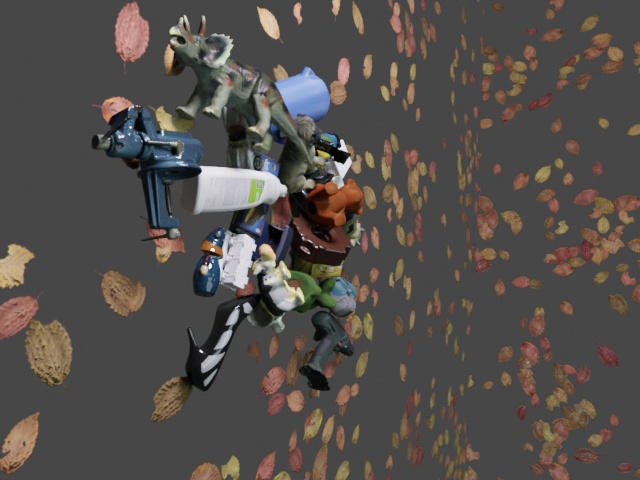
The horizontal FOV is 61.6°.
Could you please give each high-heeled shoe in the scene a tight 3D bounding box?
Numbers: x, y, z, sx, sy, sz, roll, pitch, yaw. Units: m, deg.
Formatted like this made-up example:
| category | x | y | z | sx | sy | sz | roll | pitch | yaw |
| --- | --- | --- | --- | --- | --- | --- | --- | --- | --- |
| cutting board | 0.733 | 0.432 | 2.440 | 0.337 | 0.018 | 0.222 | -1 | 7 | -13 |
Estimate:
| category | x | y | z | sx | sy | sz | roll | pitch | yaw |
| --- | --- | --- | --- | --- | --- | --- | --- | --- | --- |
| high-heeled shoe | -0.200 | 0.220 | 1.194 | 0.249 | 0.086 | 0.145 | -26 | 104 | -45 |

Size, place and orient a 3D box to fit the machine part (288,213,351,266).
| category | x | y | z | sx | sy | sz | roll | pitch | yaw |
| --- | --- | --- | --- | --- | --- | --- | --- | --- | --- |
| machine part | -0.003 | -0.004 | 1.419 | 0.179 | 0.179 | 0.056 | -28 | 150 | -56 |

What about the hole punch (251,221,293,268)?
| category | x | y | z | sx | sy | sz | roll | pitch | yaw |
| --- | --- | --- | --- | --- | --- | --- | --- | --- | --- |
| hole punch | -0.110 | 0.016 | 1.329 | 0.115 | 0.092 | 0.142 | 35 | 69 | -61 |

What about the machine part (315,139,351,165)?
| category | x | y | z | sx | sy | sz | roll | pitch | yaw |
| --- | --- | --- | --- | --- | --- | --- | --- | --- | --- |
| machine part | 0.022 | -0.244 | 1.442 | 0.138 | 0.084 | 0.039 | 22 | 87 | -46 |

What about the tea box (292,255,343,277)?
| category | x | y | z | sx | sy | sz | roll | pitch | yaw |
| --- | --- | --- | --- | --- | --- | --- | --- | --- | --- |
| tea box | -0.001 | 0.054 | 1.536 | 0.169 | 0.068 | 0.098 | 9 | 92 | -58 |

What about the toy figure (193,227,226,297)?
| category | x | y | z | sx | sy | sz | roll | pitch | yaw |
| --- | --- | --- | --- | --- | --- | --- | --- | --- | --- |
| toy figure | -0.238 | 0.044 | 1.163 | 0.058 | 0.064 | 0.154 | 14 | 69 | -19 |

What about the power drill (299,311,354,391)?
| category | x | y | z | sx | sy | sz | roll | pitch | yaw |
| --- | --- | --- | --- | --- | --- | --- | --- | --- | --- |
| power drill | 0.027 | 0.337 | 1.585 | 0.207 | 0.086 | 0.231 | -58 | 135 | -36 |

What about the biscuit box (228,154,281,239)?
| category | x | y | z | sx | sy | sz | roll | pitch | yaw |
| --- | --- | --- | --- | --- | --- | --- | --- | --- | --- |
| biscuit box | -0.154 | -0.103 | 1.285 | 0.062 | 0.059 | 0.202 | 26 | 64 | -29 |

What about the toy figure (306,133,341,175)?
| category | x | y | z | sx | sy | sz | roll | pitch | yaw |
| --- | --- | --- | --- | --- | --- | --- | --- | --- | --- |
| toy figure | -0.011 | -0.252 | 1.523 | 0.089 | 0.082 | 0.180 | 55 | 49 | -15 |

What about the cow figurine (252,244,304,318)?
| category | x | y | z | sx | sy | sz | roll | pitch | yaw |
| --- | --- | --- | --- | --- | --- | --- | --- | --- | --- |
| cow figurine | -0.112 | 0.095 | 1.235 | 0.167 | 0.098 | 0.068 | 59 | 2 | -12 |

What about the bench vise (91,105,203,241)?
| category | x | y | z | sx | sy | sz | roll | pitch | yaw |
| --- | --- | --- | --- | --- | --- | --- | --- | --- | --- |
| bench vise | -0.305 | -0.119 | 0.991 | 0.223 | 0.129 | 0.240 | -2 | 83 | -62 |

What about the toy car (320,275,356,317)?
| category | x | y | z | sx | sy | sz | roll | pitch | yaw |
| --- | --- | --- | --- | --- | --- | --- | --- | --- | --- |
| toy car | 0.056 | 0.177 | 1.584 | 0.161 | 0.109 | 0.103 | 42 | 23 | -59 |

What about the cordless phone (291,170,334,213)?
| category | x | y | z | sx | sy | sz | roll | pitch | yaw |
| --- | --- | --- | --- | --- | --- | --- | --- | --- | --- |
| cordless phone | -0.017 | -0.095 | 1.532 | 0.146 | 0.089 | 0.184 | -42 | 136 | -52 |

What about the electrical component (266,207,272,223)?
| category | x | y | z | sx | sy | sz | roll | pitch | yaw |
| --- | --- | --- | --- | --- | --- | --- | --- | --- | --- |
| electrical component | -0.147 | -0.062 | 1.349 | 0.063 | 0.021 | 0.094 | -3 | 94 | -58 |

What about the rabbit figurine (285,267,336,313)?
| category | x | y | z | sx | sy | sz | roll | pitch | yaw |
| --- | --- | --- | --- | --- | --- | --- | --- | --- | --- |
| rabbit figurine | -0.035 | 0.137 | 1.438 | 0.170 | 0.159 | 0.121 | 45 | 41 | -69 |

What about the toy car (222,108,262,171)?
| category | x | y | z | sx | sy | sz | roll | pitch | yaw |
| --- | --- | --- | --- | --- | --- | --- | --- | --- | --- |
| toy car | -0.182 | -0.232 | 1.242 | 0.056 | 0.074 | 0.201 | -15 | 103 | -62 |

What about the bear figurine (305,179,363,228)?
| category | x | y | z | sx | sy | sz | roll | pitch | yaw |
| --- | --- | --- | --- | --- | --- | --- | --- | --- | --- |
| bear figurine | 0.062 | -0.102 | 1.436 | 0.196 | 0.132 | 0.120 | -15 | 95 | -37 |

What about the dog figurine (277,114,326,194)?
| category | x | y | z | sx | sy | sz | roll | pitch | yaw |
| --- | --- | --- | --- | --- | --- | --- | --- | --- | --- |
| dog figurine | -0.067 | -0.204 | 1.325 | 0.190 | 0.121 | 0.172 | 70 | 43 | -75 |

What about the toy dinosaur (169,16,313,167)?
| category | x | y | z | sx | sy | sz | roll | pitch | yaw |
| --- | --- | --- | --- | --- | --- | --- | --- | --- | --- |
| toy dinosaur | -0.162 | -0.312 | 1.145 | 0.404 | 0.131 | 0.192 | 23 | 79 | -35 |

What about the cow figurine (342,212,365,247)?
| category | x | y | z | sx | sy | sz | roll | pitch | yaw |
| --- | --- | --- | --- | --- | --- | --- | --- | --- | --- |
| cow figurine | 0.078 | -0.053 | 1.617 | 0.194 | 0.127 | 0.085 | 102 | 7 | -59 |
